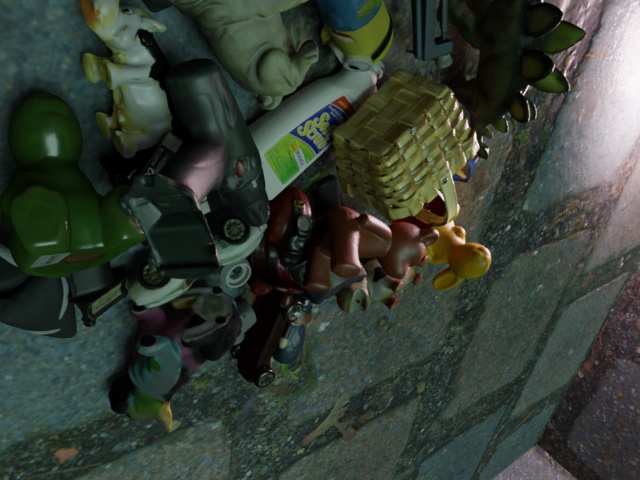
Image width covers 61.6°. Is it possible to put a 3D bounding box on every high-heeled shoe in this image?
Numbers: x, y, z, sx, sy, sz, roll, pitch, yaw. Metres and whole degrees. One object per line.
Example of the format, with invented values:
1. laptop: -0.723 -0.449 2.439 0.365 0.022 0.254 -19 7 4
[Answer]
1. high-heeled shoe: -0.318 0.067 0.569 0.086 0.145 0.248 -39 138 -12

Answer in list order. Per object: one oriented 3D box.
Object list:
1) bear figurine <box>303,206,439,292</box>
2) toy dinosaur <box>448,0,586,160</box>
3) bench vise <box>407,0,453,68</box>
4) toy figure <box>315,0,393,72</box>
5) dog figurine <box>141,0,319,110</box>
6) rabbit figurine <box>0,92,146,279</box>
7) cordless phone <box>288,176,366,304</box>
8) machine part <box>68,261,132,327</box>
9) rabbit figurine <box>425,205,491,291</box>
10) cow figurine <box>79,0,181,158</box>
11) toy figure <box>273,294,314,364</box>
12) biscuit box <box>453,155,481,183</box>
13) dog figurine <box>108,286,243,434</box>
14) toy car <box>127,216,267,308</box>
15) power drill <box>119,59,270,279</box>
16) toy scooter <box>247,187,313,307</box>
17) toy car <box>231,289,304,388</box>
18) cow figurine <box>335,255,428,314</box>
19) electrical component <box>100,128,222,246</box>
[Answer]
1. bear figurine: 0.083 0.023 0.821 0.196 0.132 0.120 19 151 -28
2. toy dinosaur: 0.283 -0.302 0.800 0.105 0.199 0.470 -34 140 -23
3. bench vise: 0.142 -0.337 0.703 0.224 0.129 0.240 -27 133 -19
4. toy figure: 0.044 -0.279 0.652 0.089 0.082 0.180 -31 153 0
5. dog figurine: -0.110 -0.227 0.569 0.190 0.121 0.172 -7 107 -32
6. rabbit figurine: -0.258 -0.056 0.540 0.121 0.170 0.159 -9 168 -36
7. cordless phone: -0.003 -0.003 0.882 0.146 0.089 0.184 -28 125 -23
8. machine part: -0.274 0.033 0.655 0.084 0.039 0.138 -44 144 -46
9. rabbit figurine: 0.255 0.026 1.059 0.122 0.173 0.162 -28 132 -31
10. cow figurine: -0.188 -0.177 0.556 0.098 0.068 0.167 -27 140 -33
11. toy figure: -0.046 0.148 0.962 0.058 0.064 0.154 16 108 -8
12. biscuit box: 0.203 -0.149 0.956 0.202 0.059 0.062 1 120 -44
13. dog figurine: -0.213 0.185 0.794 0.191 0.109 0.219 -11 132 -27
14. toy car: -0.160 0.028 0.721 0.202 0.056 0.073 -29 174 -9
15. power drill: -0.112 -0.055 0.565 0.207 0.086 0.231 -68 152 -47
16. toy scooter: -0.054 0.021 0.785 0.075 0.135 0.183 10 115 -29
17. toy car: -0.087 0.151 0.902 0.053 0.089 0.202 5 116 -44
18. cow figurine: 0.100 0.070 1.005 0.195 0.127 0.085 -35 142 -39
19. electrical component: -0.189 -0.057 0.661 0.115 0.058 0.134 -27 136 -22
